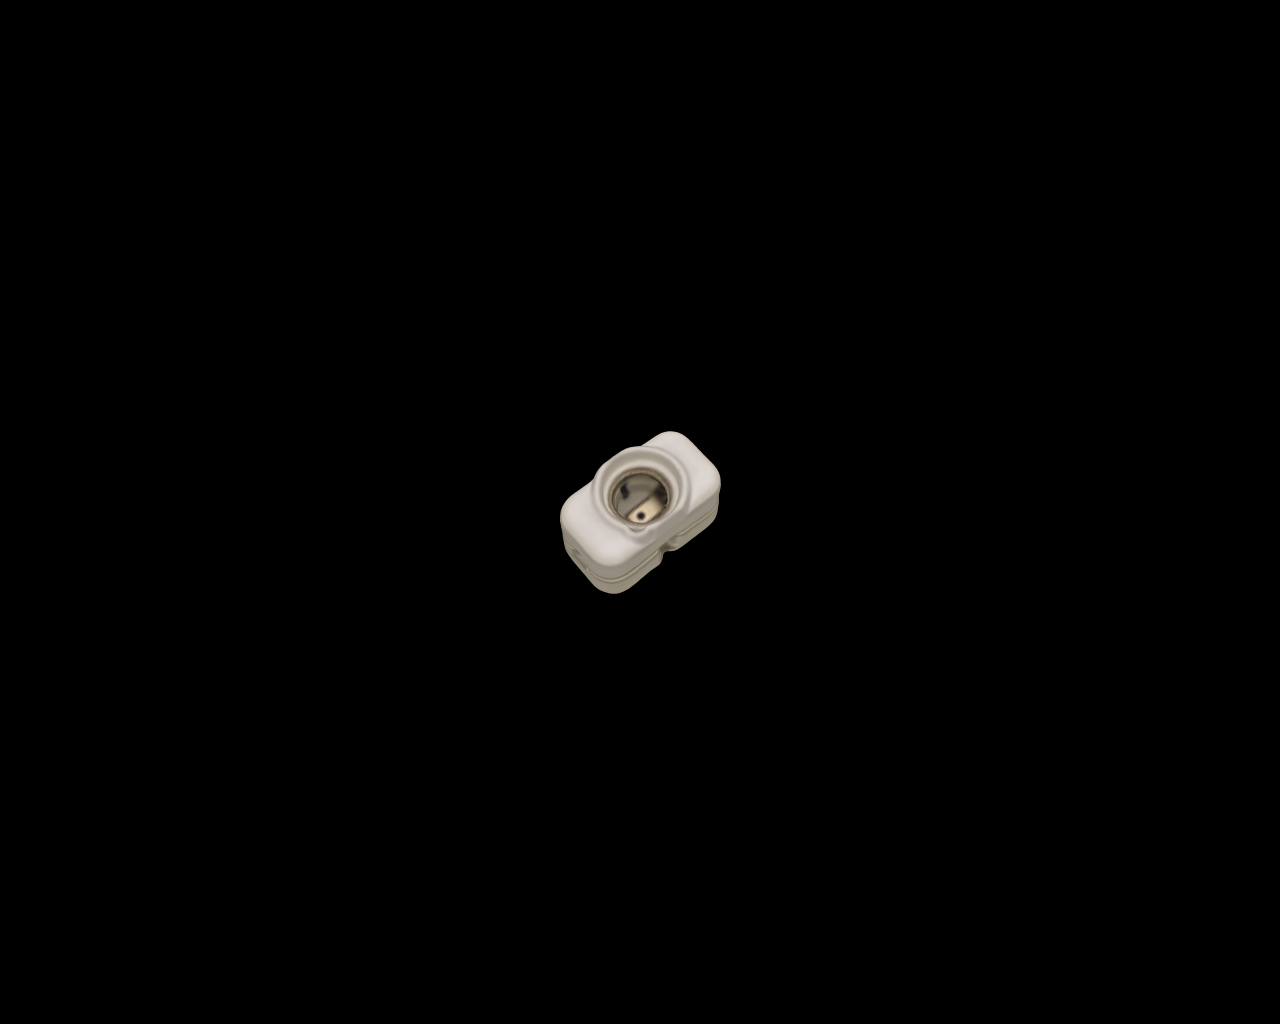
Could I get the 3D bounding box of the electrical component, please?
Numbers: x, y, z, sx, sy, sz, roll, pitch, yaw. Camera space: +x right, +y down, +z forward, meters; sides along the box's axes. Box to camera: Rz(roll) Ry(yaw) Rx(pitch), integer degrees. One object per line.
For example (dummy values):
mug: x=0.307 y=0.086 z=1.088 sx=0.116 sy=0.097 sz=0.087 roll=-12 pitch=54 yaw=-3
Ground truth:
electrical component: x=0.001 y=-0.003 z=0.650 sx=0.095 sy=0.054 sz=0.059 roll=-37 pitch=-19 yaw=-15
